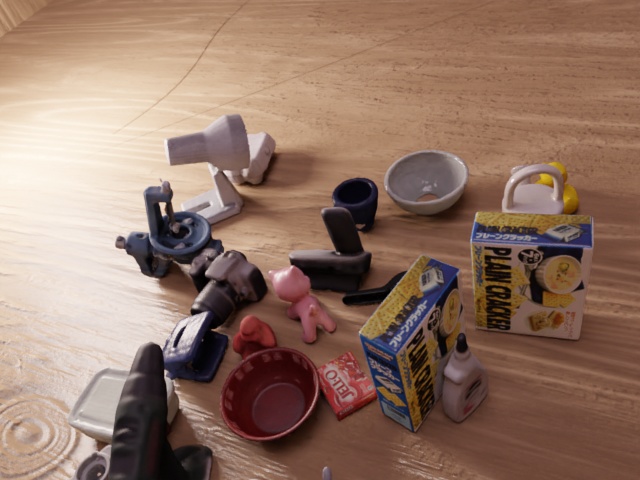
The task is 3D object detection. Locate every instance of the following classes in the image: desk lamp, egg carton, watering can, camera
[{"bbox_3d":[-0.234,-0.152,1.242,0.203,0.214,0.117,-25,44,-7],"label":"desk lamp"},{"bbox_3d":[-0.167,-0.197,1.369,0.107,0.069,0.150,-1,46,17],"label":"egg carton"},{"bbox_3d":[0.356,-0.055,0.972,0.101,0.194,0.172,-23,44,-5],"label":"watering can"},{"bbox_3d":[-0.195,0.088,1.072,0.142,0.101,0.137,14,52,29],"label":"camera"}]

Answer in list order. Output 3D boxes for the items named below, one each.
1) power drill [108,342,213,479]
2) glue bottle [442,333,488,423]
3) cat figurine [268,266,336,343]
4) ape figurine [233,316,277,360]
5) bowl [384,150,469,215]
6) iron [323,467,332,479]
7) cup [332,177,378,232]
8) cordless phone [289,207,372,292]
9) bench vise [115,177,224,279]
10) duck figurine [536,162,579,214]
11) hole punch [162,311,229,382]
[{"bbox_3d":[-0.224,0.289,0.801,0.075,0.209,0.229,-10,44,9],"label":"power drill"},{"bbox_3d":[0.200,0.184,0.798,0.037,0.173,0.078,29,60,37],"label":"glue bottle"},{"bbox_3d":[-0.035,0.098,0.998,0.067,0.118,0.127,-31,45,-13],"label":"cat figurine"},{"bbox_3d":[-0.112,0.164,0.976,0.077,0.092,0.076,12,51,27],"label":"ape figurine"},{"bbox_3d":[0.216,-0.104,1.152,0.167,0.075,0.167,-9,44,9],"label":"bowl"},{"bbox_3d":[0.025,0.402,0.658,0.118,0.142,0.258,-10,44,8],"label":"iron"},{"bbox_3d":[0.068,-0.054,1.134,0.091,0.095,0.118,29,60,37],"label":"cup"},{"bbox_3d":[0.009,0.004,1.030,0.147,0.185,0.094,-1,46,16],"label":"cordless phone"},{"bbox_3d":[-0.316,-0.015,1.126,0.207,0.220,0.121,-19,44,-2],"label":"bench vise"},{"bbox_3d":[0.441,-0.103,1.071,0.077,0.086,0.104,-21,44,-3],"label":"duck figurine"},{"bbox_3d":[-0.229,0.183,0.994,0.101,0.091,0.109,2,47,19],"label":"hole punch"}]
